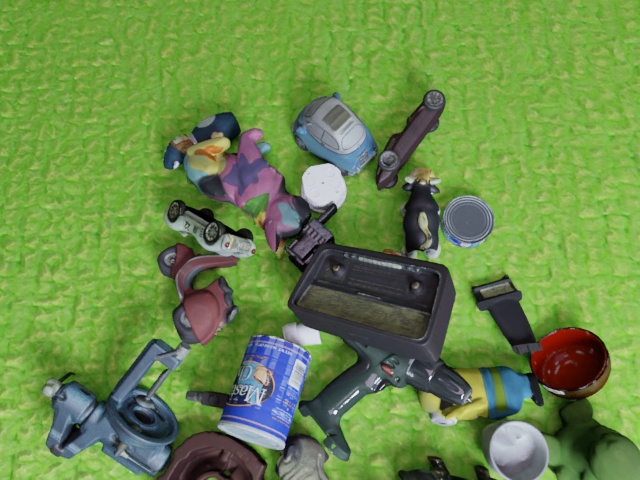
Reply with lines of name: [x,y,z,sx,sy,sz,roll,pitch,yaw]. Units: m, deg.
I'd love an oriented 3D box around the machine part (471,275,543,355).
machine part: [0.302,0.121,0.859,0.084,0.039,0.139,-15,51,-9]

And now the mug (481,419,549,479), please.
mug: [0.278,0.312,0.781,0.081,0.107,0.109,-12,78,0]

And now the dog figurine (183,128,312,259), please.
dog figurine: [-0.121,-0.069,0.914,0.192,0.108,0.219,-16,76,-2]

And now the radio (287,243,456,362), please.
radio: [0.080,0.086,0.803,0.230,0.073,0.131,12,61,29]

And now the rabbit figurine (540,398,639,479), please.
rabbit figurine: [0.387,0.314,0.742,0.121,0.170,0.159,-32,74,-6]

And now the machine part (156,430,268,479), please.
machine part: [-0.160,0.380,0.810,0.179,0.056,0.179,-1,73,5]

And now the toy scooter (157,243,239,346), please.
toy scooter: [-0.185,0.076,0.892,0.135,0.075,0.184,-20,69,-5]

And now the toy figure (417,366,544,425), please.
toy figure: [0.241,0.231,0.822,0.180,0.082,0.089,-12,54,7]

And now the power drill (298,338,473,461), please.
power drill: [0.079,0.224,0.801,0.207,0.086,0.232,-51,53,1]

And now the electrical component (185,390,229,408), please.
electrical component: [-0.160,0.251,0.843,0.094,0.063,0.021,9,74,4]

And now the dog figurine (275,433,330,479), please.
dog figurine: [0.013,0.391,0.785,0.172,0.121,0.190,24,55,-23]

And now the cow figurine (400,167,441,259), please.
cow figurine: [0.168,-0.054,0.899,0.068,0.098,0.167,-1,74,9]

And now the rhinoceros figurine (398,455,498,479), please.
rhinoceros figurine: [0.175,0.382,0.788,0.190,0.073,0.112,3,87,0]

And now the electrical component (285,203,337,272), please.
electrical component: [-0.002,-0.003,0.905,0.119,0.074,0.048,-43,75,-12]

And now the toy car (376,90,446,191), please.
toy car: [0.153,-0.175,0.939,0.053,0.089,0.202,36,80,11]

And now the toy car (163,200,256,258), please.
toy car: [-0.183,-0.016,0.877,0.202,0.073,0.056,26,96,41]

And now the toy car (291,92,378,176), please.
toy car: [0.024,-0.193,0.944,0.109,0.103,0.162,-44,75,-8]

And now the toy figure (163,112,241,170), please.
toy figure: [-0.220,-0.180,0.975,0.154,0.064,0.057,-30,91,-10]

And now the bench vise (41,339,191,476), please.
bench vise: [-0.292,0.236,0.815,0.224,0.129,0.240,39,97,5]
